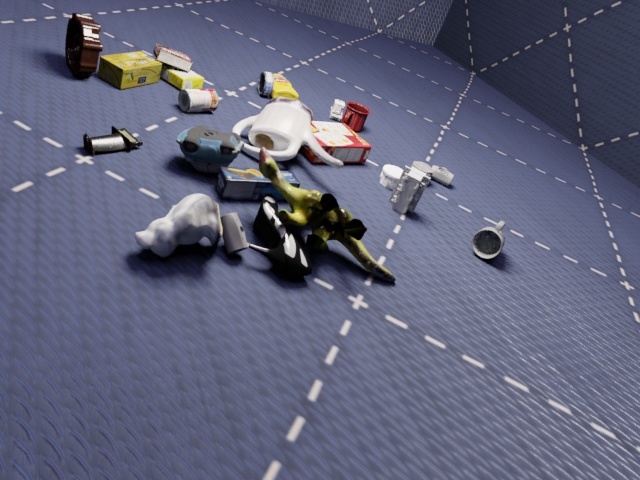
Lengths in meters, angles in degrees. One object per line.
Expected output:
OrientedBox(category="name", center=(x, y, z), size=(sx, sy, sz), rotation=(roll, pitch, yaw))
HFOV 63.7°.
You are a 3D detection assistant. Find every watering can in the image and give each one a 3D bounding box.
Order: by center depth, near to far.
OrientedBox(category="watering can", center=(-0.078, -0.305, 1.493), size=(0.348, 0.101, 0.229), rotation=(14, 54, 10))

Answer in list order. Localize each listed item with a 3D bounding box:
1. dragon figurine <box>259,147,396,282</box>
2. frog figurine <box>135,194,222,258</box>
OrientedBox(category="dragon figurine", center=(0.004, -0.061, 1.203), size=(0.405, 0.121, 0.247), rotation=(42, 8, -24))
OrientedBox(category="frog figurine", center=(-0.278, -0.029, 1.009), size=(0.160, 0.122, 0.138), rotation=(-2, 5, -20))
